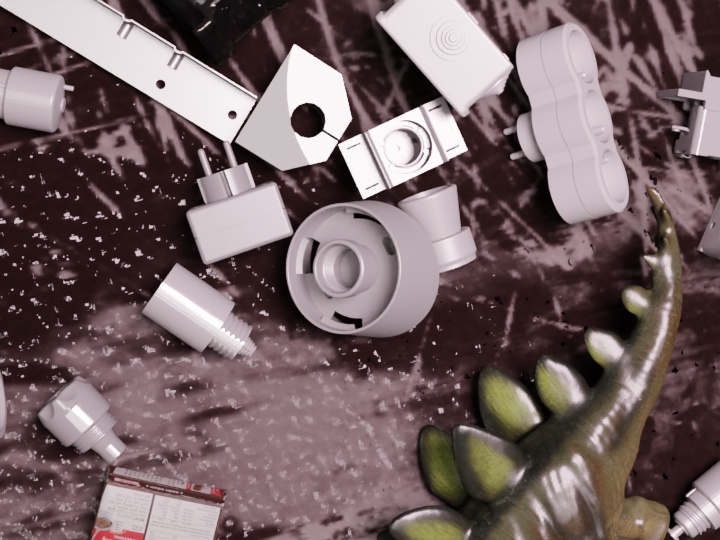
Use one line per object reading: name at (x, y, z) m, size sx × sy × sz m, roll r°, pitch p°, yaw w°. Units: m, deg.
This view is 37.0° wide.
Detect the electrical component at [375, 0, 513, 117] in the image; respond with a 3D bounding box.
electrical component at (0.059, -0.157, 0.739) m, size 0.048 × 0.099 × 0.099 m, roll -41°, pitch 98°, yaw 12°

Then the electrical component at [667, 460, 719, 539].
electrical component at (0.268, 0.178, 0.821) m, size 0.078 × 0.040 × 0.040 m, roll -39°, pitch 98°, yaw -2°

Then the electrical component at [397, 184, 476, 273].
electrical component at (0.056, -0.029, 0.777) m, size 0.045 × 0.045 × 0.055 m, roll -20°, pitch 98°, yaw -4°

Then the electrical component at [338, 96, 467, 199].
electrical component at (0.028, -0.086, 0.759) m, size 0.081 × 0.064 × 0.042 m, roll -25°, pitch 98°, yaw -3°

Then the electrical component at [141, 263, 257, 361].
electrical component at (-0.109, 0.036, 0.765) m, size 0.081 × 0.043 × 0.043 m, roll 35°, pitch 91°, yaw -8°

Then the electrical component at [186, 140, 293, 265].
electrical component at (-0.091, -0.052, 0.757) m, size 0.066 × 0.047 × 0.076 m, roll -19°, pitch 98°, yaw -4°

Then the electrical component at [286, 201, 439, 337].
electrical component at (0.000, 0.000, 0.757) m, size 0.099 × 0.064 × 0.099 m, roll 0°, pitch 91°, yaw 27°

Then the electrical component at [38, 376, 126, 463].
electrical component at (-0.194, 0.110, 0.763) m, size 0.043 × 0.043 × 0.062 m, roll -42°, pitch 99°, yaw -1°

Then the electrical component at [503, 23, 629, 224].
electrical component at (0.138, -0.100, 0.776) m, size 0.074 × 0.052 × 0.138 m, roll -15°, pitch 91°, yaw 35°

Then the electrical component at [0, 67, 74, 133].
electrical component at (-0.239, -0.119, 0.738) m, size 0.078 × 0.040 × 0.040 m, roll 10°, pitch 94°, yaw -7°

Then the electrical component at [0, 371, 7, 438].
electrical component at (-0.281, 0.093, 0.748) m, size 0.056 × 0.050 × 0.089 m, roll -7°, pitch 96°, yaw -5°

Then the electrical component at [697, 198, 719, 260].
electrical component at (0.346, -0.025, 0.800) m, size 0.150 × 0.062 × 0.089 m, roll 22°, pitch 93°, yaw -8°

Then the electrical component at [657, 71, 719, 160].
electrical component at (0.263, -0.111, 0.794) m, size 0.081 × 0.042 × 0.063 m, roll 8°, pitch 98°, yaw -6°
